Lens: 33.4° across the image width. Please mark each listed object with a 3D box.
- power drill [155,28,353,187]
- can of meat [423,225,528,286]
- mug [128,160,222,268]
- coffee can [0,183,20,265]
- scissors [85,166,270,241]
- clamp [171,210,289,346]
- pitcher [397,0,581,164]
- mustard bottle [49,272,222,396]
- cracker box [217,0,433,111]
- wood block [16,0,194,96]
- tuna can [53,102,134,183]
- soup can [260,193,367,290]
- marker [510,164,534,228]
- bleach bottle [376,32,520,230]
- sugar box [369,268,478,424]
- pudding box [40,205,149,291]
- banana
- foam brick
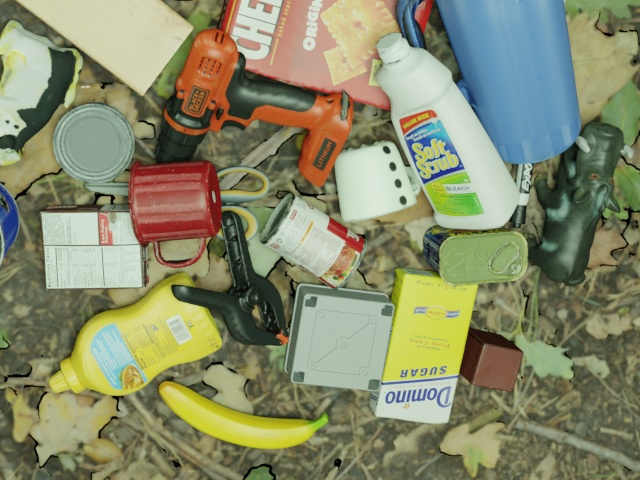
[{"bbox_3d":[-0.071,-0.120,1.131,0.187,0.057,0.185,17,134,-13],"label":"power drill"},{"bbox_3d":[0.175,0.013,1.218,0.102,0.084,0.057,-5,102,-9],"label":"can of meat"},{"bbox_3d":[-0.149,-0.029,1.123,0.081,0.093,0.117,-4,84,5],"label":"mug"},{"bbox_3d":[-0.368,-0.009,1.095,0.102,0.140,0.103,-2,102,-9],"label":"coffee can"},{"bbox_3d":[-0.153,-0.033,1.190,0.201,0.016,0.096,-10,103,-7],"label":"scissors"},{"bbox_3d":[-0.094,0.067,1.180,0.120,0.039,0.171,-46,120,-29],"label":"clamp"},{"bbox_3d":[0.193,-0.200,1.129,0.144,0.149,0.243,-50,134,-33],"label":"pitcher"},{"bbox_3d":[-0.213,0.119,1.189,0.191,0.058,0.096,-27,110,-3],"label":"mustard bottle"},{"bbox_3d":[0.006,-0.242,1.145,0.213,0.072,0.164,15,99,-11],"label":"cracker box"},{"bbox_3d":[-0.239,-0.249,1.094,0.206,0.090,0.091,37,94,-15],"label":"wood block"},{"bbox_3d":[-0.243,-0.105,1.151,0.086,0.034,0.086,-2,102,-9],"label":"tuna can"},{"bbox_3d":[-0.008,0.001,1.195,0.102,0.068,0.068,32,95,-13],"label":"soup can"},{"bbox_3d":[0.238,-0.074,1.245,0.020,0.020,0.121,5,101,-10],"label":"marker"},{"bbox_3d":[0.121,-0.116,1.131,0.250,0.103,0.068,53,55,-36],"label":"bleach bottle"},{"bbox_3d":[0.120,0.125,1.253,0.093,0.048,0.176,8,99,-11],"label":"sugar box"},{"bbox_3d":[-0.246,0.008,1.167,0.113,0.039,0.090,0,103,0],"label":"pudding box"},{"bbox_3d":[-0.092,0.207,1.234,0.197,0.037,0.070,11,115,-6],"label":"banana"},{"bbox_3d":[0.196,0.140,1.252,0.053,0.078,0.051,13,97,-12],"label":"foam brick"}]
